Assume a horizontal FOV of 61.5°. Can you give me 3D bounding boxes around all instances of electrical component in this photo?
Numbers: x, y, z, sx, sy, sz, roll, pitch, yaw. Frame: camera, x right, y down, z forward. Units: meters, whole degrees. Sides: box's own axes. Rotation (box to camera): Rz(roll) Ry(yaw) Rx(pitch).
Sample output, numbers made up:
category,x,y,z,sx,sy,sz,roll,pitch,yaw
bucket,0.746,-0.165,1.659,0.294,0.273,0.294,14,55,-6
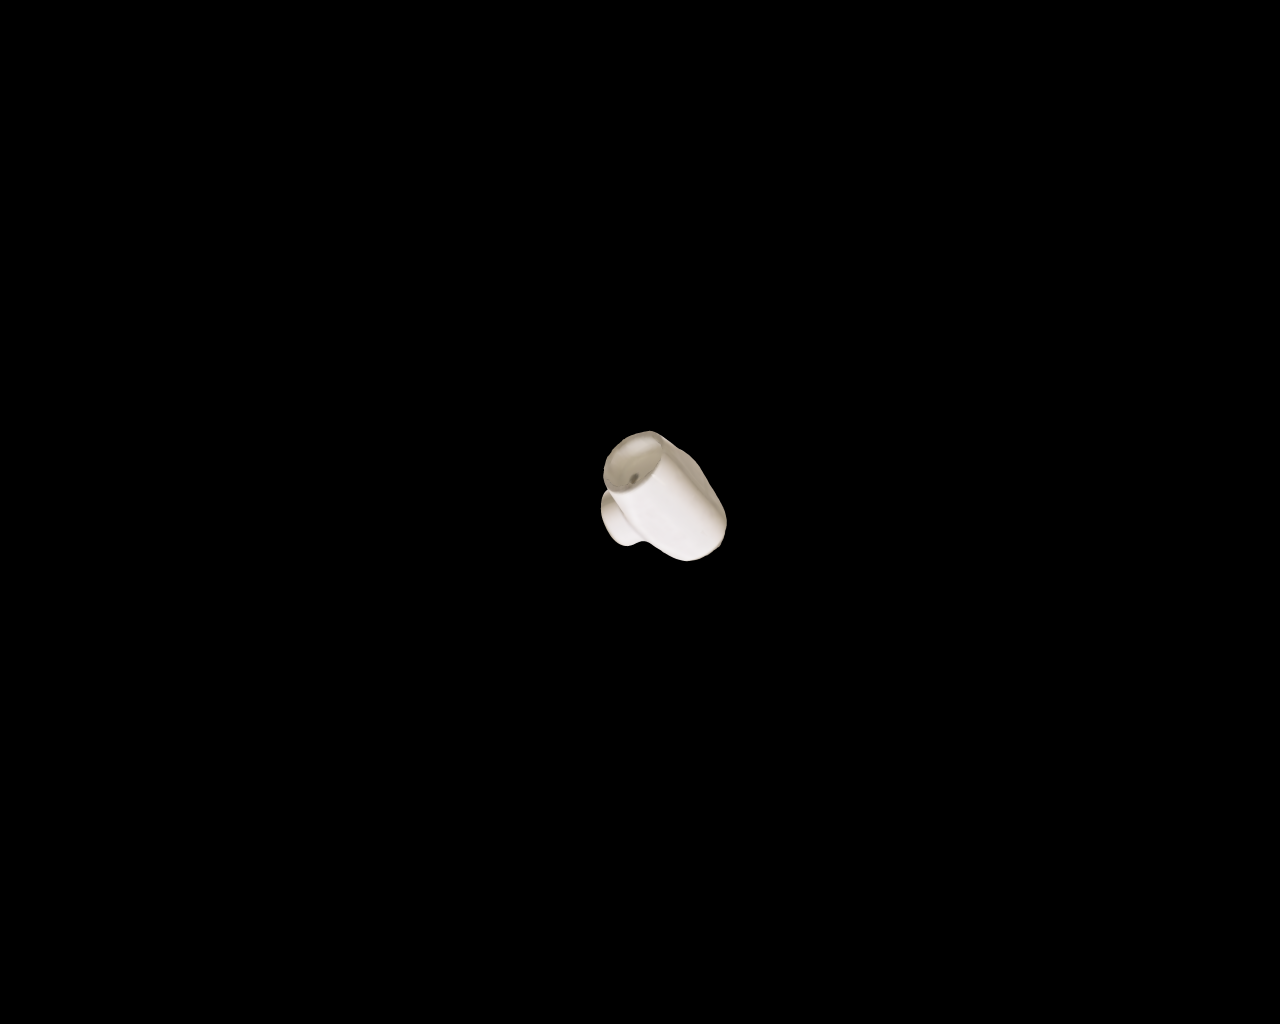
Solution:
category,x,y,z,sx,sy,sz,roll,pitch,yaw
electrical component,0.001,-0.003,0.650,0.079,0.044,0.077,-22,-45,24
